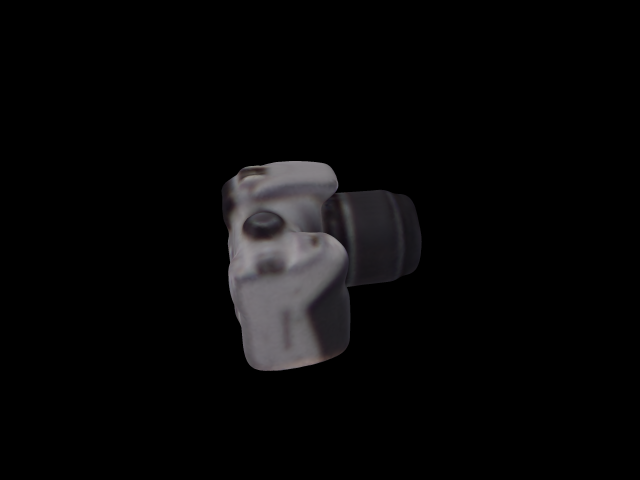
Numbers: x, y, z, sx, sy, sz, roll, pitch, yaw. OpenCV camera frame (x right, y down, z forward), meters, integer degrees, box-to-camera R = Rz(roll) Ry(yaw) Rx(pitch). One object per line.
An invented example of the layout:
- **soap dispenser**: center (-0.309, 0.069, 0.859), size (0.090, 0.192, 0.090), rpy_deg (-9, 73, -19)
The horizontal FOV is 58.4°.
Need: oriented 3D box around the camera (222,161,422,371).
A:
- **camera**: center (0.004, 0.001, 0.400), size (0.137, 0.101, 0.143), rpy_deg (-6, 32, -9)
